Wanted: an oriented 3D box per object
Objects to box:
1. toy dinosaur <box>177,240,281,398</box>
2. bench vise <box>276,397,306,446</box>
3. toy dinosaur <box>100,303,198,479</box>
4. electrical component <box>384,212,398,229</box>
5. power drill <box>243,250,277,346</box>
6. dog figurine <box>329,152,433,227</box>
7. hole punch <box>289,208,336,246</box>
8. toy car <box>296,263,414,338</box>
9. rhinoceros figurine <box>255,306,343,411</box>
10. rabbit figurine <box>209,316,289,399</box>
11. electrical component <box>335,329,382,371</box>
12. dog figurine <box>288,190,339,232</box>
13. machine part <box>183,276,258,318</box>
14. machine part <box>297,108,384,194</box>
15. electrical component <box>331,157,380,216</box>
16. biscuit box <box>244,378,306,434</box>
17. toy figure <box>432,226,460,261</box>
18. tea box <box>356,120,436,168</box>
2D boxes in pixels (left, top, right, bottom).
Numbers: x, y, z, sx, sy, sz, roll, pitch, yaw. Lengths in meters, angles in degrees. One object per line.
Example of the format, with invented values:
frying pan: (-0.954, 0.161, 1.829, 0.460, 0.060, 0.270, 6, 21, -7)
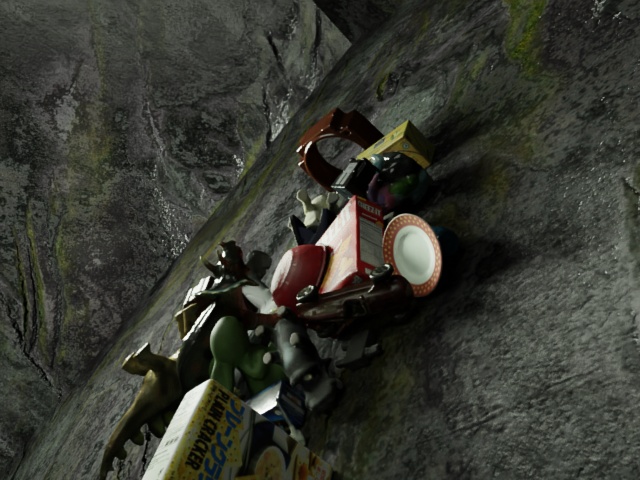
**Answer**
toy dinosaur: (-0.207, 0.203, 1.036, 0.131, 0.192, 0.404, 19, 84, 45)
bench vise: (-0.134, 0.345, 0.800, 0.241, 0.128, 0.224, -30, 6, -10)
toy dinosaur: (-0.316, 0.298, 1.138, 0.471, 0.198, 0.105, -46, 6, -28)
electrical component: (0.128, -0.006, 1.021, 0.102, 0.045, 0.078, -34, 26, 39)
power drill: (-0.098, 0.110, 1.166, 0.232, 0.086, 0.207, -52, 51, 9)
dog figurine: (0.109, -0.064, 1.101, 0.219, 0.108, 0.192, -55, 22, -8)
hole punch: (-0.002, -0.004, 1.180, 0.092, 0.116, 0.142, -16, -15, 7)
toy car: (0.050, 0.102, 0.846, 0.202, 0.089, 0.053, -18, 22, 26)
rhinoceros figurine: (-0.033, 0.191, 0.863, 0.073, 0.112, 0.190, -41, 39, 4)
rabbit figurine: (-0.135, 0.212, 0.968, 0.159, 0.170, 0.121, -47, 18, 0)
electrical component: (0.064, 0.171, 0.845, 0.094, 0.021, 0.063, -32, 23, 40)
dog figurine: (0.002, -0.039, 1.342, 0.190, 0.121, 0.172, 34, -107, -80)
machine part: (-0.243, 0.169, 1.309, 0.179, 0.179, 0.056, -38, 24, 28)
machine part: (0.060, -0.212, 1.347, 0.201, 0.201, 0.087, -30, 28, 43)
electrical component: (0.059, -0.103, 1.059, 0.119, 0.047, 0.075, -54, 20, -4)
biscuit box: (-0.112, 0.308, 0.893, 0.202, 0.062, 0.059, -38, 22, 28)
toy figure: (0.167, 0.009, 0.886, 0.064, 0.057, 0.154, -16, 4, -21)
tea box: (0.164, -0.181, 1.219, 0.170, 0.098, 0.068, -30, 26, 40)
